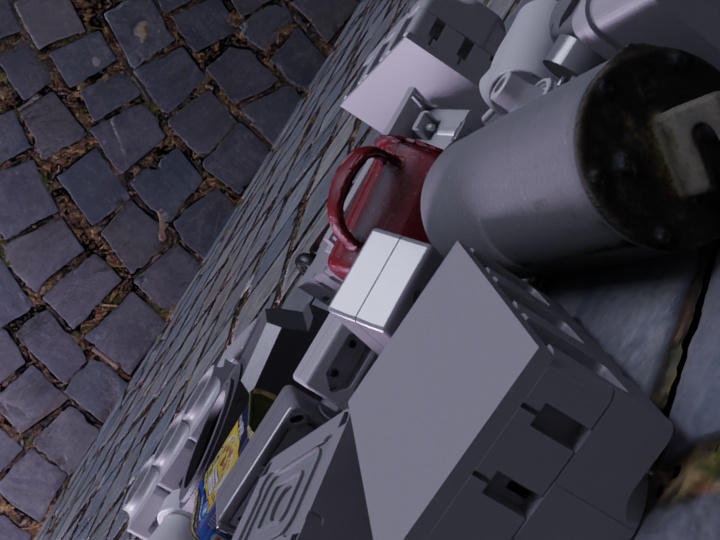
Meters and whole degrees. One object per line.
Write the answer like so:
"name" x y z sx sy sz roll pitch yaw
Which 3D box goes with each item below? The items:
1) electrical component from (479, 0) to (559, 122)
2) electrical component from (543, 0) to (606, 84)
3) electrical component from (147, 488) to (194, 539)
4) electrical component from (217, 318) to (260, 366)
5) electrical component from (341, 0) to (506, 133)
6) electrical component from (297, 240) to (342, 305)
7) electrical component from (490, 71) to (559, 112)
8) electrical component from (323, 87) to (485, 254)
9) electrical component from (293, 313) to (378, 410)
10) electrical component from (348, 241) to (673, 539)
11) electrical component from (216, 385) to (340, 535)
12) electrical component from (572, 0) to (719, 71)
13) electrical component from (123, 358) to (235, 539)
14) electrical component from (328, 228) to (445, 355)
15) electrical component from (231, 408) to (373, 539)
"electrical component" 0.105 -0.125 0.703 0.079 0.044 0.077 -45 17 50
"electrical component" 0.128 -0.124 0.600 0.079 0.043 0.077 -57 11 3
"electrical component" -0.146 0.211 0.870 0.045 0.045 0.055 -48 14 41
"electrical component" -0.093 0.072 1.011 0.083 0.047 0.075 -43 18 51
"electrical component" 0.058 -0.158 0.873 0.061 0.089 0.150 -62 12 -20
"electrical component" 0.000 0.000 0.785 0.050 0.056 0.089 -62 12 -18
"electrical component" 0.098 -0.080 0.563 0.043 0.062 0.043 -55 12 17
"electrical component" 0.038 -0.048 0.714 0.063 0.079 0.121 11 67 48
"electrical component" 0.001 0.057 0.606 0.047 0.066 0.077 -59 11 -6
"electrical component" 0.050 0.057 0.406 0.089 0.062 0.150 -56 11 9
"electrical component" -0.040 0.122 0.613 0.096 0.062 0.061 -57 11 3
"electrical component" 0.148 -0.128 0.441 0.113 0.078 0.057 -61 14 -14
"electrical component" -0.142 0.161 0.943 0.150 0.062 0.089 -56 11 11
"electrical component" 0.042 0.027 0.513 0.076 0.083 0.047 19 73 39
"electrical component" -0.015 0.124 0.515 0.113 0.057 0.078 -42 20 54
